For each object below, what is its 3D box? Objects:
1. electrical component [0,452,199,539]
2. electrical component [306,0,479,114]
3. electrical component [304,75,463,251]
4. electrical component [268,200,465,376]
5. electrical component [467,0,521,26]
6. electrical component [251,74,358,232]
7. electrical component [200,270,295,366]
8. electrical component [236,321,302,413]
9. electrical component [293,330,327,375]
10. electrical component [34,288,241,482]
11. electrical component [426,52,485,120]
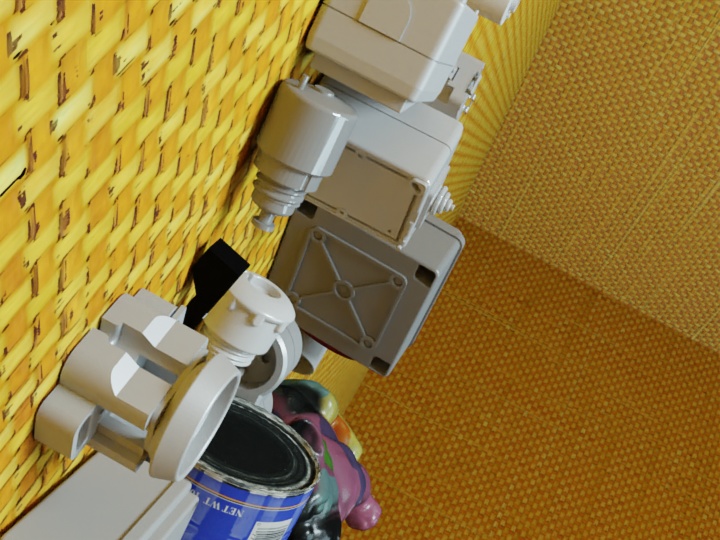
[{"bbox_3d":[-0.136,0.153,0.504,0.108,0.056,0.108,-64,175,19],"label":"electrical component"},{"bbox_3d":[0.018,-0.118,0.542,0.061,0.062,0.096,-63,175,13],"label":"electrical component"},{"bbox_3d":[0.013,-0.062,0.593,0.061,0.096,0.061,-59,174,-36],"label":"electrical component"},{"bbox_3d":[0.000,0.000,0.738,0.056,0.109,0.108,-51,169,-50],"label":"electrical component"},{"bbox_3d":[0.075,-0.189,0.706,0.044,0.065,0.044,-61,175,-9],"label":"electrical component"},{"bbox_3d":[-0.032,-0.055,0.516,0.078,0.040,0.040,-63,175,19],"label":"electrical component"},{"bbox_3d":[-0.069,0.034,0.600,0.062,0.048,0.048,-56,176,15],"label":"electrical component"},{"bbox_3d":[-0.081,0.083,0.690,0.138,0.052,0.074,-63,175,15],"label":"electrical component"},{"bbox_3d":[-0.041,0.047,0.945,0.081,0.043,0.043,-59,174,-30],"label":"electrical component"},{"bbox_3d":[-0.086,0.051,0.443,0.078,0.057,0.058,-57,173,-43],"label":"electrical component"},{"bbox_3d":[0.054,-0.140,0.778,0.042,0.064,0.081,-60,175,-9],"label":"electrical component"}]
